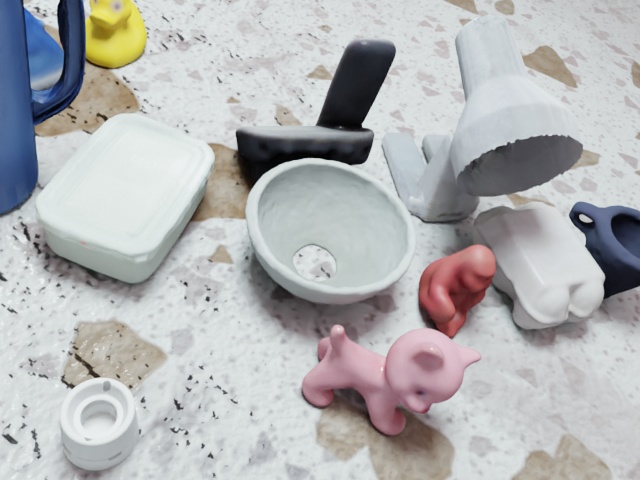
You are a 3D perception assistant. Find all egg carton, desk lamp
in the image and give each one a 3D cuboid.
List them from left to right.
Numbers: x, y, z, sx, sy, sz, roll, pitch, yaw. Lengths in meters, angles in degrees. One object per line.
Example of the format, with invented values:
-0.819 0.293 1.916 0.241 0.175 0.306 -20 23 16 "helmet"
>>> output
0.161 -0.112 0.616 0.118 0.213 0.203 -1 53 -19 "desk lamp"
0.236 0.025 0.625 0.107 0.069 0.150 -8 55 -23 "egg carton"

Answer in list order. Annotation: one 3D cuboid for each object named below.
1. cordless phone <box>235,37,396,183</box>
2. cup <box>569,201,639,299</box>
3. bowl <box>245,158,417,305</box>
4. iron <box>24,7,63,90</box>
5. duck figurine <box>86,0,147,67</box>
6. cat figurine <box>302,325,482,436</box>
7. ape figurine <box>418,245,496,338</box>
-0.006 -0.139 0.601 0.148 0.185 0.094 -6 54 -22 "cordless phone"
0.317 0.016 0.643 0.117 0.095 0.092 35 50 11 "cup"
0.005 0.002 0.564 0.167 0.074 0.167 9 50 -11 "bowl"
-0.381 -0.210 0.564 0.259 0.141 0.118 -17 59 -29 "iron"
-0.250 -0.273 0.695 0.077 0.086 0.104 16 49 -5 "duck figurine"
0.061 0.103 0.472 0.128 0.117 0.067 21 49 -1 "cat figurine"
0.141 0.041 0.566 0.078 0.092 0.076 -7 55 -23 "ape figurine"
